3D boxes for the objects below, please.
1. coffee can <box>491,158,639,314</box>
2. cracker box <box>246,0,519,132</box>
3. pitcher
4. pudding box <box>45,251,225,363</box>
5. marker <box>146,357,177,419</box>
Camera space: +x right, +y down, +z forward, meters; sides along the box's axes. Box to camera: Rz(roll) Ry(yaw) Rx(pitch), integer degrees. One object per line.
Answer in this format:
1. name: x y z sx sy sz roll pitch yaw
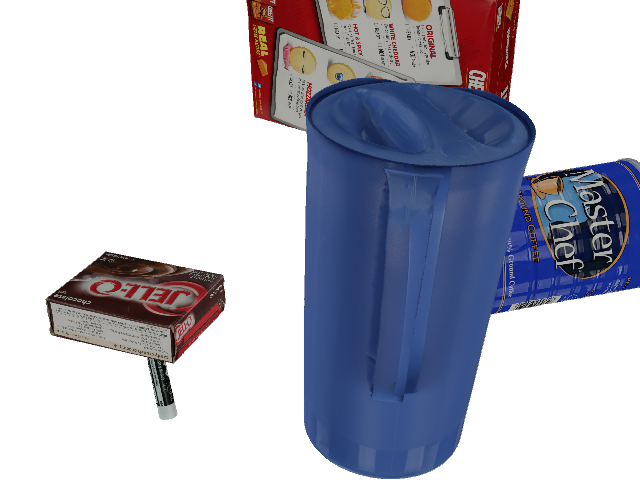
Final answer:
1. coffee can: 0.180 -0.003 0.825 0.140 0.103 0.103 -9 1 -8
2. cracker box: 0.047 -0.156 0.865 0.214 0.164 0.072 18 44 22
3. pitcher: 0.048 0.033 0.663 0.149 0.243 0.145 -19 37 -36
4. pudding box: -0.144 0.051 0.843 0.114 0.039 0.090 8 26 19
5. marker: -0.168 0.125 1.094 0.020 0.121 0.020 -10 13 2
